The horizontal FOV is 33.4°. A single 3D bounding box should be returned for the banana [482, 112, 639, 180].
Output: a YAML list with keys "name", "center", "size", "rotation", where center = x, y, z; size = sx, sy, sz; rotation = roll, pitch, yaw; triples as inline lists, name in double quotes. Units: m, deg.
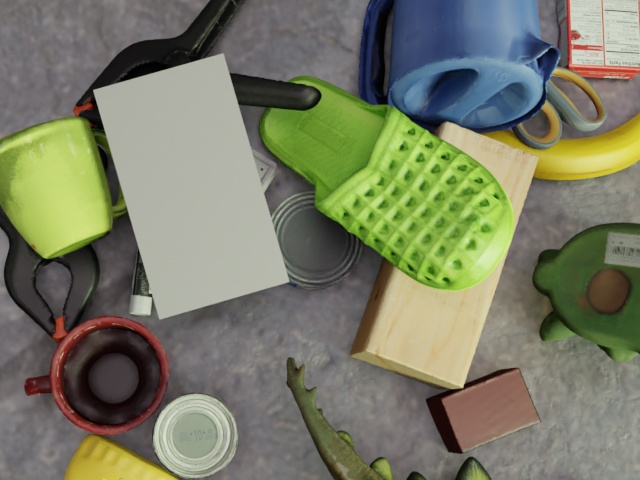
- name: "banana"
  center: [0.232, -0.087, 0.983]
  size: [0.197, 0.037, 0.069]
  rotation: [-12, 65, -10]

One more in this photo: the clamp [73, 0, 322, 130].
- name: "clamp"
  center: [-0.117, -0.156, 0.936]
  size: [0.210, 0.036, 0.164]
  rotation: [-17, 64, 3]

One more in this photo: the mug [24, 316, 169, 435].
- name: "mug"
  center: [-0.182, 0.114, 0.875]
  size: [0.117, 0.081, 0.093]
  rotation: [-10, 83, -9]

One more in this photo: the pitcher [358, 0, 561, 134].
- name: "pitcher"
  center: [0.117, -0.222, 0.936]
  size: [0.149, 0.145, 0.243]
  rotation: [4, 69, -5]

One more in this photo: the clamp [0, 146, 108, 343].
- name: "clamp"
  center: [-0.223, -0.002, 0.912]
  size: [0.120, 0.039, 0.171]
  rotation: [-19, 83, -6]

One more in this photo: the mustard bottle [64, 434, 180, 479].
- name: "mustard bottle"
  center: [-0.194, 0.261, 0.863]
  size: [0.096, 0.058, 0.191]
  rotation: [29, 79, -2]

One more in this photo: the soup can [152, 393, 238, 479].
- name: "soup can"
  center: [-0.102, 0.158, 0.868]
  size: [0.068, 0.102, 0.068]
  rotation: [1, 81, -7]

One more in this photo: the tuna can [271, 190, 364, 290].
- name: "tuna can"
  center: [-0.006, 0.001, 0.939]
  size: [0.086, 0.034, 0.086]
  rotation: [1, 81, -7]

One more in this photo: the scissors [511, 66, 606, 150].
- name: "scissors"
  center: [0.169, -0.158, 0.976]
  size: [0.202, 0.016, 0.096]
  rotation: [40, 70, 11]

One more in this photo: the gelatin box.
- name: "gelatin box"
  center: [0.262, -0.198, 1.005]
  size: [0.073, 0.030, 0.089]
  rotation: [1, 81, -8]

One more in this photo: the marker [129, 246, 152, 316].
- name: "marker"
  center: [-0.150, 0.005, 0.928]
  size: [0.020, 0.020, 0.121]
  rotation: [6, 80, -6]

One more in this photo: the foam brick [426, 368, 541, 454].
- name: "foam brick"
  center: [0.141, 0.148, 0.924]
  size: [0.078, 0.053, 0.051]
  rotation: [-20, 84, -9]

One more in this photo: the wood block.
- name: "wood block"
  center: [0.105, 0.016, 0.921]
  size: [0.090, 0.091, 0.206]
  rotation: [21, 80, -3]
